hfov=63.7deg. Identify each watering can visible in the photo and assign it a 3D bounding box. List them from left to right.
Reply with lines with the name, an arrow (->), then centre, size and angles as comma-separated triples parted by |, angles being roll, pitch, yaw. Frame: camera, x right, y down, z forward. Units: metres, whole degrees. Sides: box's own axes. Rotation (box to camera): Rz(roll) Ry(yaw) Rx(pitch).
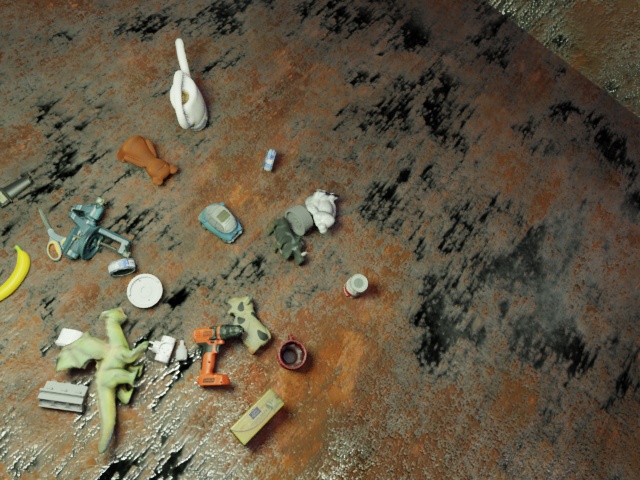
watering can -> -0.496, -0.558, 1.931 | 0.104, 0.353, 0.221 | -6, -21, 3

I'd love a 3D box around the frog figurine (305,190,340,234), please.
frog figurine -> 0.006, -0.096, 1.915 | 0.122, 0.161, 0.136 | -5, -17, 29

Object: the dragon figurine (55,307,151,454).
dragon figurine -> -0.658, 0.388, 1.533 | 0.242, 0.420, 0.120 | 22, -36, -9
